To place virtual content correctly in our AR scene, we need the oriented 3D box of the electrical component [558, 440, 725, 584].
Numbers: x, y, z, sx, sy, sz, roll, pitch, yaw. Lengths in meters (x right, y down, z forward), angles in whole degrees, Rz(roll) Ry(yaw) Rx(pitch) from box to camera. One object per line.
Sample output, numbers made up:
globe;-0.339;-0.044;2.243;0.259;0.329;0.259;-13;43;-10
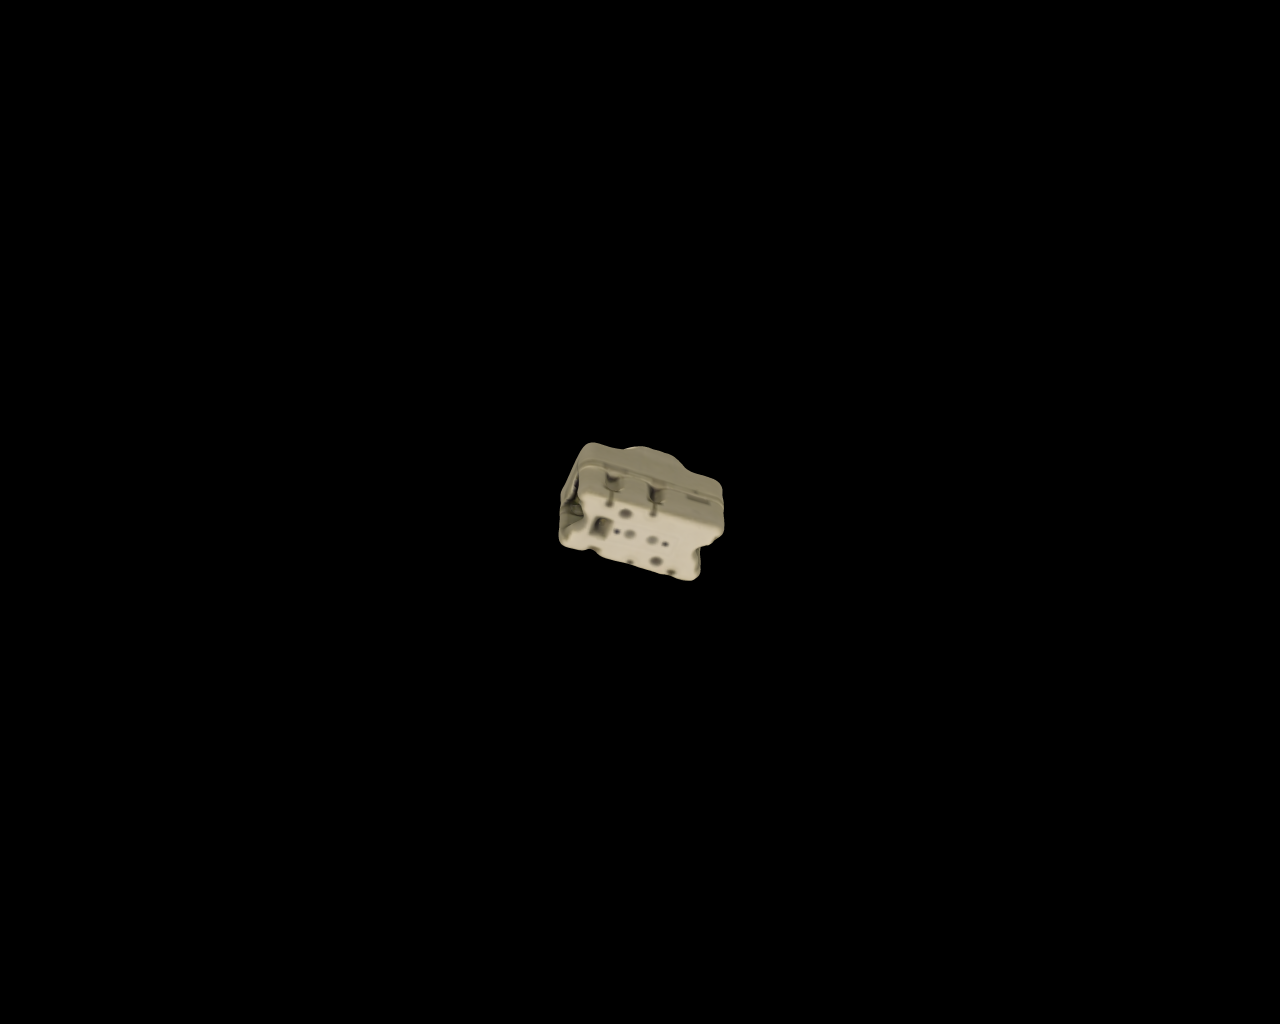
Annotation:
electrical component;0.001;-0.003;0.650;0.089;0.050;0.056;17;39;-14
